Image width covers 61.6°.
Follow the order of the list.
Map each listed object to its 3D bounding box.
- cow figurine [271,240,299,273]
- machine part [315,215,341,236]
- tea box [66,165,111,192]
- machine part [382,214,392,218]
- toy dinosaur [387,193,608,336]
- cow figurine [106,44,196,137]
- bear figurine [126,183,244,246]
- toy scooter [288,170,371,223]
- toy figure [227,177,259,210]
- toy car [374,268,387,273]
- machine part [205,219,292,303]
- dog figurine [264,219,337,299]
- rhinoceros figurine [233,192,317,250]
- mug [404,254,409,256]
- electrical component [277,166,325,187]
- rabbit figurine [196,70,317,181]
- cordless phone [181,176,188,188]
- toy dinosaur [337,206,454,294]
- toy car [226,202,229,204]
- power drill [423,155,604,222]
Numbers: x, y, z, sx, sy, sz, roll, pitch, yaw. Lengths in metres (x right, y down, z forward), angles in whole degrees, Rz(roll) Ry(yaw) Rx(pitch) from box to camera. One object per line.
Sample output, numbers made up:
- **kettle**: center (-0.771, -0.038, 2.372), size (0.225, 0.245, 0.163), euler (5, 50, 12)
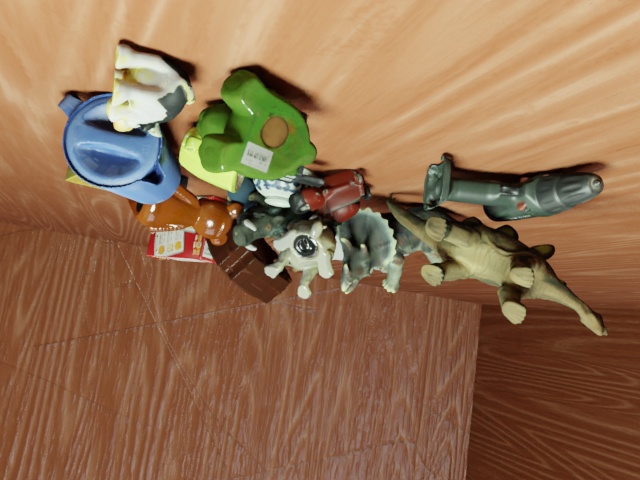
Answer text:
- **cow figurine**: center (-0.045, 0.019, 1.243), size (0.127, 0.085, 0.194), euler (-17, 164, 14)
- **machine part**: center (0.030, -0.048, 1.210), size (0.079, 0.079, 0.243), euler (9, 171, -9)
- **tea box**: center (-0.410, -0.142, 1.024), size (0.098, 0.068, 0.170), euler (15, 170, -39)
- **machine part**: center (0.206, -0.021, 1.298), size (0.179, 0.056, 0.179), euler (8, 173, 1)
- **toy dinosaur**: center (0.253, 0.018, 0.890), size (0.198, 0.105, 0.472), euler (-5, -149, -45)
- **cow figurine**: center (-0.209, -0.173, 0.661), size (0.098, 0.068, 0.167), euler (5, 174, -22)
- **bear figurine**: center (-0.262, -0.070, 1.055), size (0.196, 0.120, 0.132), euler (8, -143, -37)
- **toy scooter**: center (0.039, -0.082, 0.981), size (0.135, 0.075, 0.184), euler (-24, 167, 27)
- **toy figure**: center (-0.148, -0.077, 1.111), size (0.064, 0.058, 0.154), euler (-2, 145, 11)
- **toy car**: center (0.151, 0.028, 1.382), size (0.073, 0.056, 0.202), euler (18, -154, -23)
- **machine part**: center (-0.172, 0.043, 1.274), size (0.200, 0.087, 0.202), euler (41, -169, -44)
- **dog figurine**: center (-0.006, -0.004, 1.047), size (0.121, 0.190, 0.172), euler (41, 127, -4)
- **rhinoceros figurine**: center (-0.092, -0.042, 1.058), size (0.190, 0.073, 0.112), euler (-25, -128, -35)
- **mug**: center (0.200, 0.024, 1.521), size (0.110, 0.081, 0.107), euler (11, 163, 11)
- **electrical component**: center (-0.049, -0.123, 0.883), size (0.119, 0.047, 0.075), euler (10, 171, -14)
- **rabbit figurine**: center (-0.087, -0.144, 0.686), size (0.159, 0.121, 0.170), euler (6, -168, -36)
- **cordless phone**: center (-0.394, -0.112, 1.176), size (0.184, 0.088, 0.146), euler (7, 173, 36)
- **toy dinosaur**: center (0.193, -0.006, 1.119), size (0.405, 0.131, 0.192), euler (-20, 136, -19)
- **toy car**: center (-0.159, -0.086, 1.225), size (0.089, 0.053, 0.202), euler (14, 171, -18)
- **power drill**: center (0.274, -0.079, 0.820), size (0.207, 0.086, 0.232), euler (1, 175, -7)
